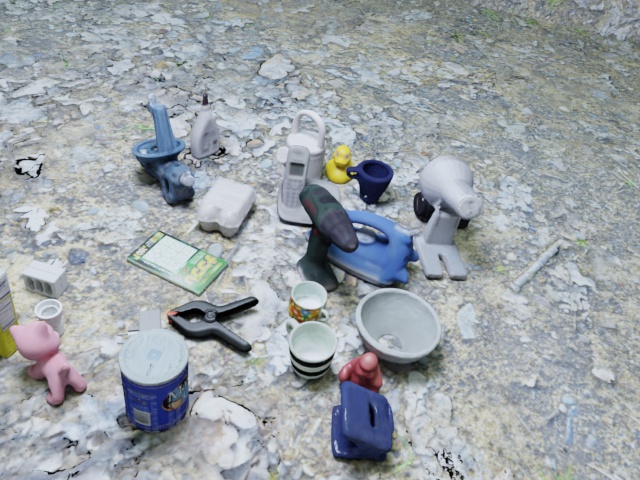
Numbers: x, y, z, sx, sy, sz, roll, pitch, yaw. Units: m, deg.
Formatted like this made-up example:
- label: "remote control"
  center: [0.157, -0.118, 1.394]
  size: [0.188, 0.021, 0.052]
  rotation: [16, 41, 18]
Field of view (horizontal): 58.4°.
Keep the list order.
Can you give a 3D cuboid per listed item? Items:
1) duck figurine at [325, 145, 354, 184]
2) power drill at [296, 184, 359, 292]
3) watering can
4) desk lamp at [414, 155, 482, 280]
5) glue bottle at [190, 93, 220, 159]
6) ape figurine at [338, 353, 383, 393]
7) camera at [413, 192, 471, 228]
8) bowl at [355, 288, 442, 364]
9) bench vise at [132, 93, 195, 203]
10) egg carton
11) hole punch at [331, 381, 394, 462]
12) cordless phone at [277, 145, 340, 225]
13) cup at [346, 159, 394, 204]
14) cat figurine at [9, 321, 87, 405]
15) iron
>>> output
- label: "duck figurine"
  center: [0.057, -0.209, 1.494]
  size: [0.077, 0.086, 0.104]
  rotation: [15, 42, 3]
- label: "power drill"
  center: [0.011, 0.004, 1.157]
  size: [0.076, 0.208, 0.229]
  rotation: [-8, 45, -20]
- label: "watering can"
  center: [-0.037, -0.225, 1.408]
  size: [0.101, 0.194, 0.173]
  rotation: [17, 42, 6]
- label: "desk lamp"
  center: [0.290, -0.055, 1.283]
  size: [0.118, 0.213, 0.203]
  rotation: [2, 43, -11]
- label: "glue bottle"
  center: [-0.287, -0.290, 1.438]
  size: [0.037, 0.173, 0.078]
  rotation: [37, 48, 26]
- label: "ape figurine"
  center: [0.077, 0.233, 1.008]
  size: [0.077, 0.092, 0.076]
  rotation: [30, 45, 19]
- label: "camera"
  center: [0.303, -0.108, 1.429]
  size: [0.137, 0.101, 0.143]
  rotation: [-1, 43, -14]
- label: "bowl"
  center: [0.143, 0.176, 1.098]
  size: [0.167, 0.075, 0.167]
  rotation: [7, 42, -6]
- label: "bench vise"
  center: [-0.340, -0.210, 1.303]
  size: [0.207, 0.220, 0.122]
  rotation: [29, 44, 18]
- label: "egg carton"
  center: [-0.211, -0.077, 1.299]
  size: [0.107, 0.069, 0.150]
  rotation: [16, 42, 5]
- label: "hole punch"
  center: [0.073, 0.295, 0.939]
  size: [0.101, 0.091, 0.108]
  rotation: [6, 42, -6]
- label: "cordless phone"
  center: [-0.021, -0.127, 1.311]
  size: [0.147, 0.185, 0.094]
  rotation: [4, 42, -8]
- label: "cup"
  center: [0.117, -0.140, 1.426]
  size: [0.118, 0.095, 0.091]
  rotation: [5, 42, -8]
- label: "cat figurine"
  center: [-0.439, 0.184, 0.923]
  size: [0.127, 0.118, 0.067]
  rotation: [35, 47, 24]
- label: "iron"
  center: [0.091, -0.009, 1.241]
  size: [0.258, 0.141, 0.119]
  rotation: [22, 43, 11]
